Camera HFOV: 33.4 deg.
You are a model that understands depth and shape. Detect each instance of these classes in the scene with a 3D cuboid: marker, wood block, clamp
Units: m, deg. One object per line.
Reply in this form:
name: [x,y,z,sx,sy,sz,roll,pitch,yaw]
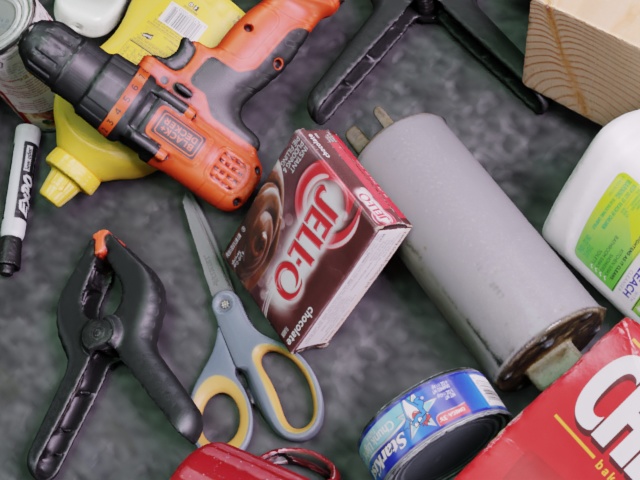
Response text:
marker: [-0.223,-0.030,0.786,0.020,0.020,0.121,-5,64,13]
wood block: [0.223,-0.177,0.680,0.090,0.091,0.206,32,71,21]
clamp: [-0.146,0.076,0.704,0.120,0.039,0.171,-21,54,5]
clamp: [0.084,-0.169,0.758,0.164,0.036,0.210,5,64,8]

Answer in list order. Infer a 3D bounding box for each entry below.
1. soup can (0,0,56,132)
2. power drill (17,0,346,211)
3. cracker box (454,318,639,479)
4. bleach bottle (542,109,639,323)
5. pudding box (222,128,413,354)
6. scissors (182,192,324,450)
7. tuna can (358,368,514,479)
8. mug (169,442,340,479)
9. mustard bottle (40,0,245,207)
soup can: [-0.217,-0.134,0.788,0.068,0.102,0.068,-6,63,13]
power drill: [-0.084,-0.139,0.725,0.184,0.057,0.187,36,83,-16]
cracker box: [0.138,0.171,0.531,0.214,0.072,0.164,-47,61,11]
bleach bottle: [0.239,0.043,0.581,0.067,0.103,0.251,-18,54,-39]
pudding box: [-0.004,0.001,0.668,0.090,0.039,0.114,53,128,30]
scissors: [-0.073,0.061,0.703,0.096,0.016,0.202,-38,61,-4]
tuna can: [0.065,0.110,0.602,0.086,0.086,0.034,-32,60,-1]
mug: [-0.035,0.159,0.612,0.082,0.093,0.117,18,40,27]
mustard bottle: [-0.134,-0.102,0.772,0.096,0.058,0.191,37,78,6]
